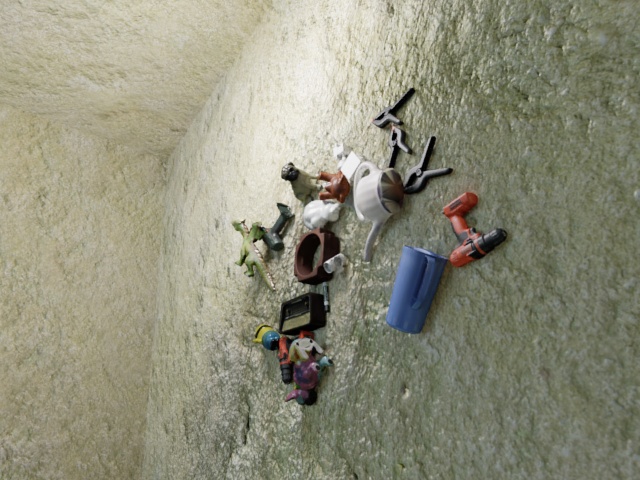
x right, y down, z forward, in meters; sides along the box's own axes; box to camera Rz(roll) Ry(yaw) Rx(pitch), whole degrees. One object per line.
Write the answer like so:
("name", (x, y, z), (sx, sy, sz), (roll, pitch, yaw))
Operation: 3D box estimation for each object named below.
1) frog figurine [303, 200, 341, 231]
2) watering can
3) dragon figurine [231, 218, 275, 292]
("frog figurine", (0.006, -0.103, 2.043), (0.122, 0.140, 0.158), (35, -24, -15))
("watering can", (0.195, -0.106, 1.756), (0.104, 0.350, 0.222), (-2, -9, -31))
("dragon figurine", (-0.295, 0.033, 2.366), (0.123, 0.238, 0.416), (-13, 37, -38))
